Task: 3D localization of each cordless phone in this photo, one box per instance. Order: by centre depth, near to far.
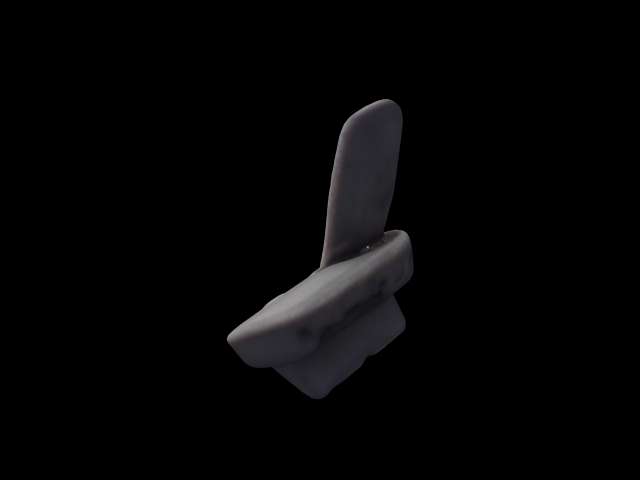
[{"bbox_3d":[0.004,0.001,0.400,0.093,0.185,0.148,24,41,31],"label":"cordless phone"}]
